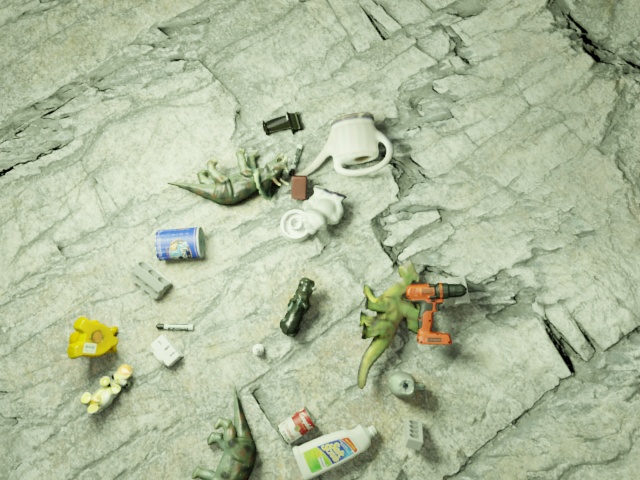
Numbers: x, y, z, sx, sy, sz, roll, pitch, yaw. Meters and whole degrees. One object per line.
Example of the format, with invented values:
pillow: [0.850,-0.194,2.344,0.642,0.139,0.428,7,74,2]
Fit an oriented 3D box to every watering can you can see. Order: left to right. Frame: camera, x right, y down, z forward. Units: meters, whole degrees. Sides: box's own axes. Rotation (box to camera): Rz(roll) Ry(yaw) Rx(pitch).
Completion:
watering can: [0.077,-0.323,1.777,0.347,0.103,0.227,-6,75,8]

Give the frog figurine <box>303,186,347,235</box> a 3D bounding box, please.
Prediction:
frog figurine: [0.005,-0.086,1.702,0.136,0.122,0.161,25,77,-18]

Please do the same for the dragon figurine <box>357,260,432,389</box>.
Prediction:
dragon figurine: [0.244,0.266,1.631,0.243,0.121,0.415,7,77,-7]
